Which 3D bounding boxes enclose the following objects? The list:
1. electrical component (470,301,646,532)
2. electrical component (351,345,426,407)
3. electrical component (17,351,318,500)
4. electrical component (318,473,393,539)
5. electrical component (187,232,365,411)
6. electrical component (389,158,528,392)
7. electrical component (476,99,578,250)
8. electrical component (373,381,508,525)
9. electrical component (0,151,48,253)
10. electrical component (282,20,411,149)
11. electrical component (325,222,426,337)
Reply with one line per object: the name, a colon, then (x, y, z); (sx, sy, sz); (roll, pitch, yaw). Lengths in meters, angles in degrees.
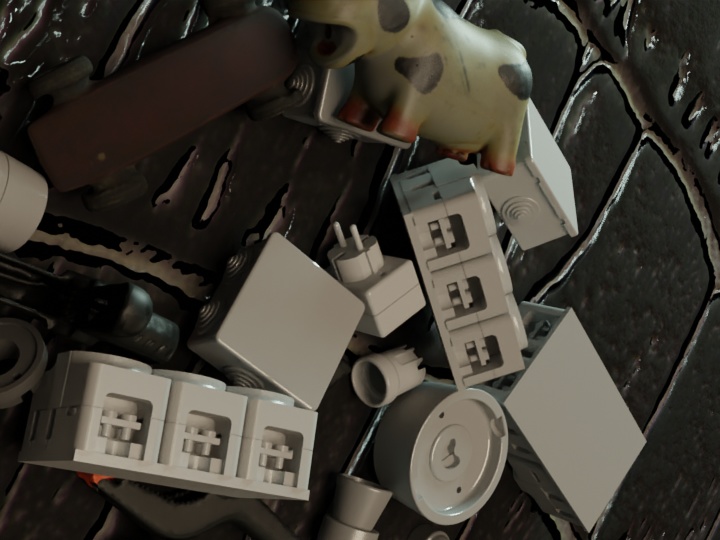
electrical component: (0.170, 0.128, 0.947); (0.105, 0.060, 0.186); (-50, 126, -22)
electrical component: (0.023, 0.080, 0.825); (0.046, 0.040, 0.040); (-18, 109, -43)
electrical component: (-0.112, 0.095, 0.644); (0.150, 0.089, 0.061); (18, 71, -33)
electrical component: (-0.005, 0.187, 0.817); (0.045, 0.045, 0.055); (24, 82, -41)
electrical component: (-0.057, 0.037, 0.723); (0.100, 0.048, 0.099); (40, 59, -24)
electrical component: (0.077, 0.000, 0.812); (0.062, 0.089, 0.150); (-18, 114, 2)
electrical component: (0.132, -0.076, 0.861); (0.099, 0.048, 0.099); (51, 29, -34)
electrical component: (0.059, 0.140, 0.853); (0.108, 0.060, 0.108); (-9, 104, -40)
electrical component: (-0.207, -0.041, 0.595); (0.047, 0.055, 0.055); (29, 79, -44)
electrical component: (-0.003, -0.138, 0.757); (0.100, 0.048, 0.099); (12, 90, -42)
electrical component: (0.000, 0.000, 0.773); (0.047, 0.066, 0.076); (-36, 119, -31)
